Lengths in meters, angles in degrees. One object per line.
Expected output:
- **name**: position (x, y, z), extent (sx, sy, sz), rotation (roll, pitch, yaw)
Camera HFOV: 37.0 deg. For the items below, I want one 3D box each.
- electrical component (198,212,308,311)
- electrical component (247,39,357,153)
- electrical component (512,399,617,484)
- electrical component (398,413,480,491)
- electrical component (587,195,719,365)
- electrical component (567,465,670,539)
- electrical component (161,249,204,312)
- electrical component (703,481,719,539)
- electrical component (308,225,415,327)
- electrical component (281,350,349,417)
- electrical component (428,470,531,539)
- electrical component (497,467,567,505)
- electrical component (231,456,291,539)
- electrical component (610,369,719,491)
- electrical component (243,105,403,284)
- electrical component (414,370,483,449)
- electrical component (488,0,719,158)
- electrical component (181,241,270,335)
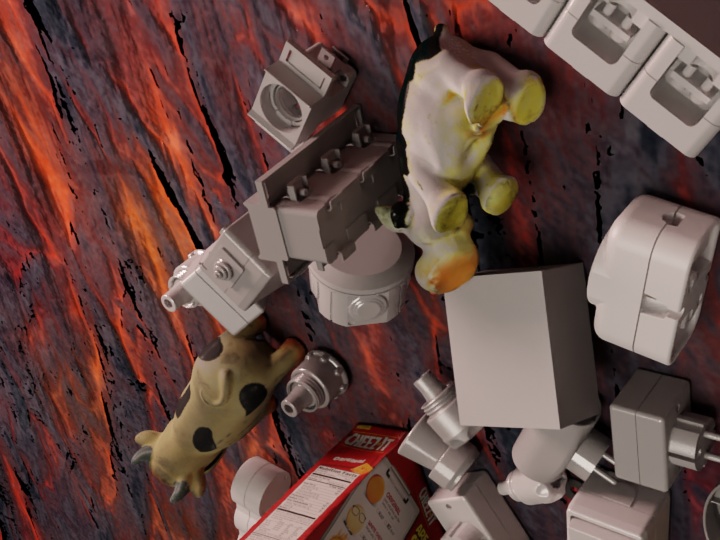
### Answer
- **electrical component**: position (-0.077, -0.013, 0.853), extent (0.061, 0.096, 0.061), rotation (45, 139, 3)
- **electrical component**: position (-0.039, -0.124, 0.757), extent (0.042, 0.064, 0.081), rotation (42, 139, 9)
- **electrical component**: position (0.160, 0.130, 0.799), extent (0.079, 0.043, 0.077), rotation (34, 138, 16)
- **electrical component**: position (0.066, 0.151, 0.897), extent (0.055, 0.045, 0.045), rotation (37, 138, 12)
- **electrical component**: position (0.182, 0.005, 0.674), extent (0.059, 0.054, 0.095), rotation (22, 133, 27)
- **electrical component**: position (0.195, 0.209, 0.818), extent (0.062, 0.061, 0.096), rotation (16, 130, 32)
- **electrical component**: position (-0.151, 0.014, 0.965), extent (0.048, 0.062, 0.048), rotation (23, 133, 27)
- **electrical component**: position (0.279, 0.171, 0.711), extent (0.099, 0.064, 0.099), rotation (23, 134, 26)
- **electrical component**: position (0.000, 0.000, 0.810), extent (0.080, 0.080, 0.051), rotation (28, 141, 22)
- **electrical component**: position (-0.044, 0.104, 0.941), extent (0.048, 0.062, 0.048), rotation (23, 134, 26)
- **electrical component**: position (0.093, 0.227, 0.909), extent (0.047, 0.076, 0.083), rotation (-21, 105, 48)
- **electrical component**: position (0.134, 0.171, 0.861), extent (0.061, 0.035, 0.035), rotation (-26, 102, 50)
- **electrical component**: position (-0.086, 0.260, 1.108), extent (0.074, 0.052, 0.138), rotation (23, 134, 27)
- **electrical component**: position (0.217, 0.114, 0.733), extent (0.077, 0.047, 0.065), rotation (13, 128, 36)
- **electrical component**: position (-0.016, -0.053, 0.749), extent (0.063, 0.121, 0.078), rotation (9, 126, 33)
- **electrical component**: position (0.070, 0.108, 0.861), extent (0.062, 0.043, 0.043), rotation (48, 140, 2)
- **electrical component**: position (0.145, -0.138, 0.566), extent (0.150, 0.089, 0.061), rotation (41, 139, 9)
- **electrical component**: position (-0.100, 0.003, 0.920), extent (0.077, 0.047, 0.065), rotation (-39, 106, 20)
